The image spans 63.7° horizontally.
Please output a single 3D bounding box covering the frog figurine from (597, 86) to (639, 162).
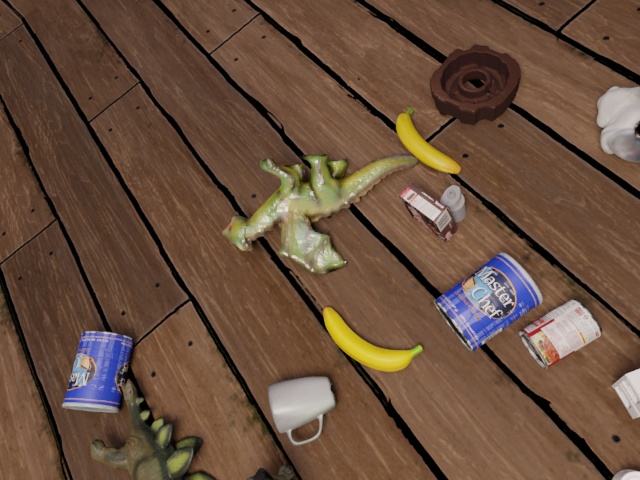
[{"bbox_3d":[0.556,-0.209,0.921,0.137,0.121,0.162,-45,23,5],"label":"frog figurine"}]

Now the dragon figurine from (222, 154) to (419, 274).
[{"bbox_3d":[0.003,-0.052,1.037,0.410,0.121,0.245,-3,81,3],"label":"dragon figurine"}]
